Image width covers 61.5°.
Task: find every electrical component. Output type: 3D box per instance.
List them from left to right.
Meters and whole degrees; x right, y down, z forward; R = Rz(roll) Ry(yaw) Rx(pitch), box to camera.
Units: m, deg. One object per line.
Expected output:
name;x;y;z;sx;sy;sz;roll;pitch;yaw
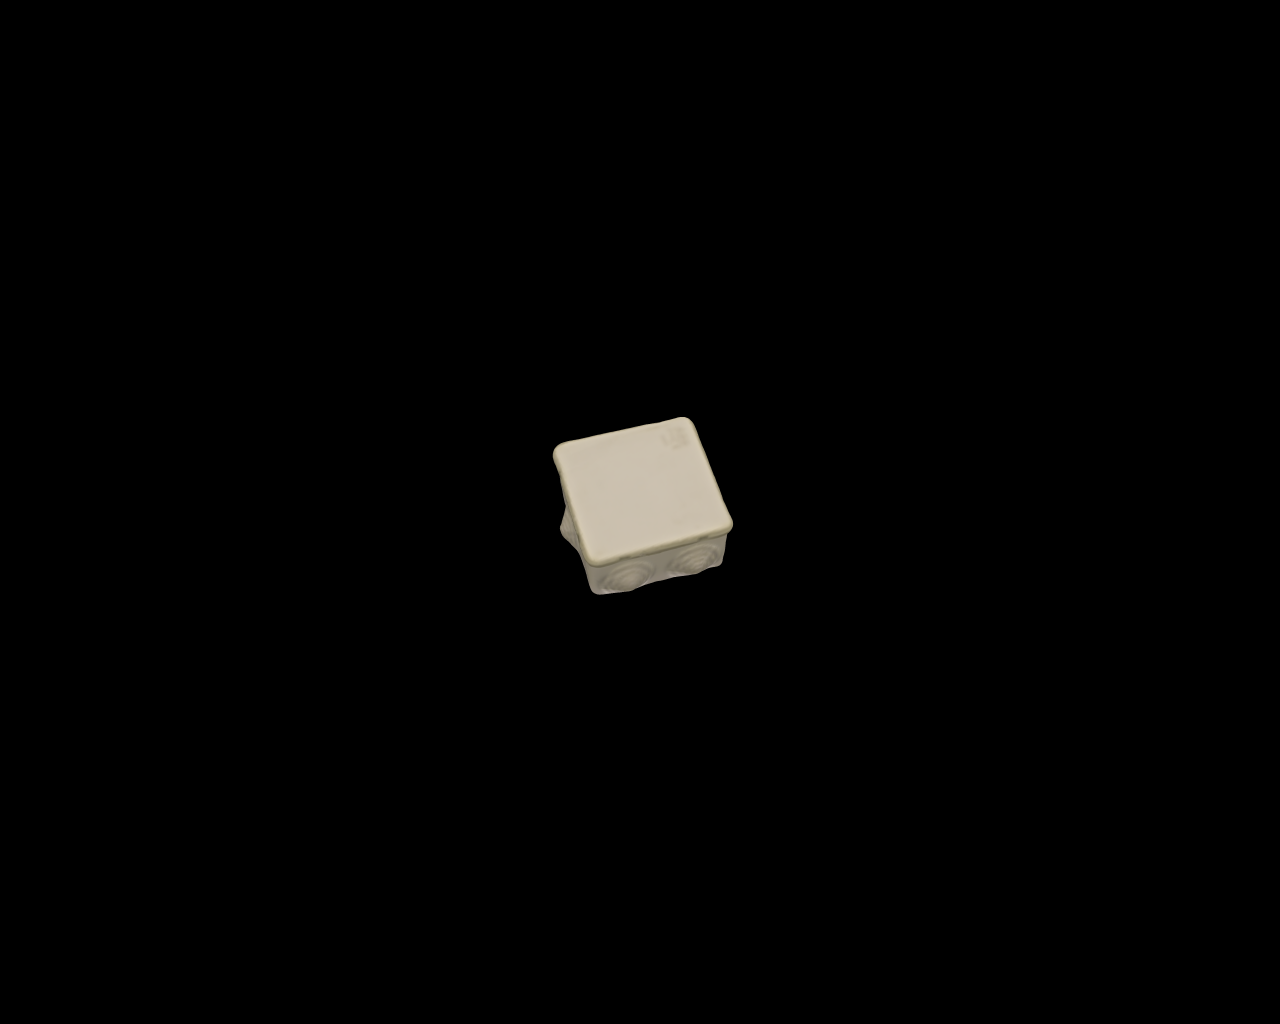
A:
electrical component;0.001;-0.003;0.650;0.100;0.100;0.048;-14;-32;-9
